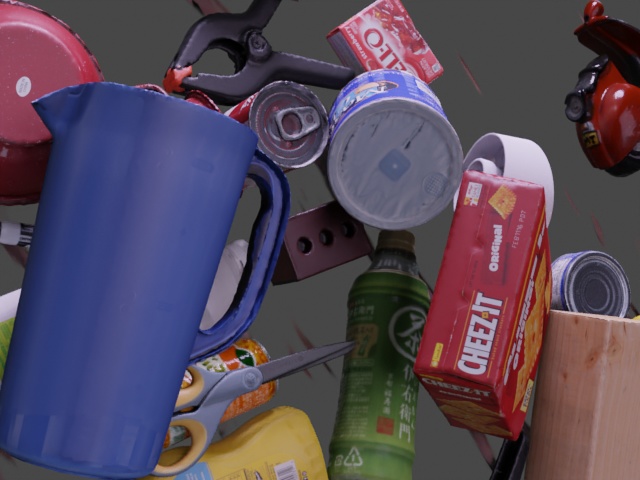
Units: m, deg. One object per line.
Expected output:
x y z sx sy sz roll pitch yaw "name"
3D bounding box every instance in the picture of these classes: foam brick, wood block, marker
-0.006 0.001 0.888 0.078 0.051 0.053 -21 93 -29 "foam brick"
0.249 0.172 0.956 0.090 0.090 0.206 7 89 -26 "wood block"
-0.208 -0.002 0.800 0.120 0.020 0.020 9 78 -27 "marker"

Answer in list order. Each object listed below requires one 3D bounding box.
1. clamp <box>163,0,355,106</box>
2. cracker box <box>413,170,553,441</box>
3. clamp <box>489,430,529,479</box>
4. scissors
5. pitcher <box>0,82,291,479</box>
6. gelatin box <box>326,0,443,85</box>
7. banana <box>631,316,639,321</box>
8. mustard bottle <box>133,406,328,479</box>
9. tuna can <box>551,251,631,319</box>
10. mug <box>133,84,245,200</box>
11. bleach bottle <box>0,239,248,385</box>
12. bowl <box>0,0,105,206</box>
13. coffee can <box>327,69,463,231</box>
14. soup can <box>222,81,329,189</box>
-0.058 -0.170 0.896 0.171 0.039 0.120 -17 80 -32 "clamp"
0.142 0.063 0.875 0.072 0.213 0.164 11 73 17 "cracker box"
0.137 0.272 0.931 0.164 0.036 0.210 -15 91 -30 "clamp"
-0.060 0.124 0.796 0.201 0.016 0.096 2 82 -26 "scissors"
-0.122 0.029 0.702 0.149 0.145 0.243 12 85 15 "pitcher"
0.059 -0.167 0.961 0.073 0.030 0.089 -38 100 -27 "gelatin box"
0.298 0.154 1.019 0.037 0.070 0.198 15 85 -44 "banana"
-0.087 0.201 0.810 0.191 0.058 0.096 -17 101 -29 "mustard bottle"
0.258 0.053 1.031 0.086 0.034 0.086 4 80 -27 "tuna can"
-0.122 -0.068 0.821 0.081 0.093 0.117 -25 78 -24 "mug"
-0.157 0.054 0.795 0.250 0.068 0.102 -28 99 -31 "bleach bottle"
-0.226 -0.108 0.787 0.161 0.055 0.162 4 81 -27 "bowl"
0.057 -0.077 0.864 0.103 0.140 0.103 0 109 1 "coffee can"
-0.046 -0.081 0.850 0.068 0.102 0.068 4 80 -27 "soup can"
